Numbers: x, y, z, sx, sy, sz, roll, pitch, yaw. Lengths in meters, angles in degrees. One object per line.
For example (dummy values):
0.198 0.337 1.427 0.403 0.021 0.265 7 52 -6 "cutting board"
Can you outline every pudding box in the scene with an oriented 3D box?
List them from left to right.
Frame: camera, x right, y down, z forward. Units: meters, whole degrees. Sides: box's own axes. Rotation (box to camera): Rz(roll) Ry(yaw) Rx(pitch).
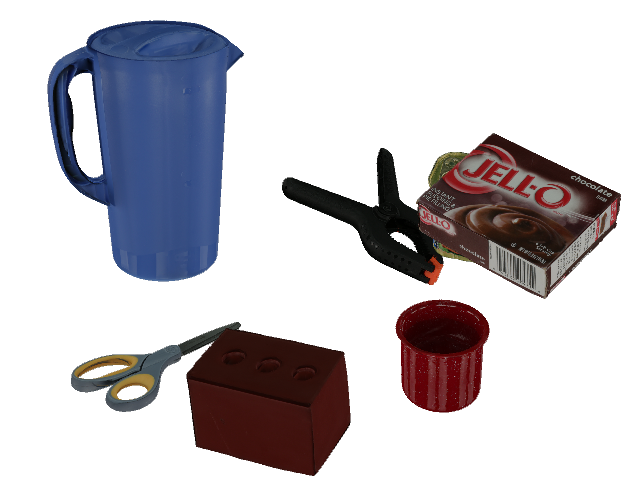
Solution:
0.139 -0.020 0.753 0.114 0.039 0.090 32 60 30 "pudding box"

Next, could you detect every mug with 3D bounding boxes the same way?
0.130 0.114 1.092 0.093 0.081 0.117 19 39 30 "mug"

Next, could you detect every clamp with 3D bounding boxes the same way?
0.063 -0.026 1.256 0.164 0.036 0.210 -15 51 -28 "clamp"

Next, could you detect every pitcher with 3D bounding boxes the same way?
-0.166 -0.085 1.046 0.149 0.243 0.144 11 28 17 "pitcher"

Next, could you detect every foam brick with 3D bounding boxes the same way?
-0.028 0.091 0.605 0.078 0.051 0.053 9 30 21 "foam brick"

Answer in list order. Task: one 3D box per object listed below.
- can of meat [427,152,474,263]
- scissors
0.150 -0.025 0.960 0.102 0.084 0.057 12 48 18 "can of meat"
-0.151 0.128 1.085 0.201 0.016 0.096 -12 31 -29 "scissors"
